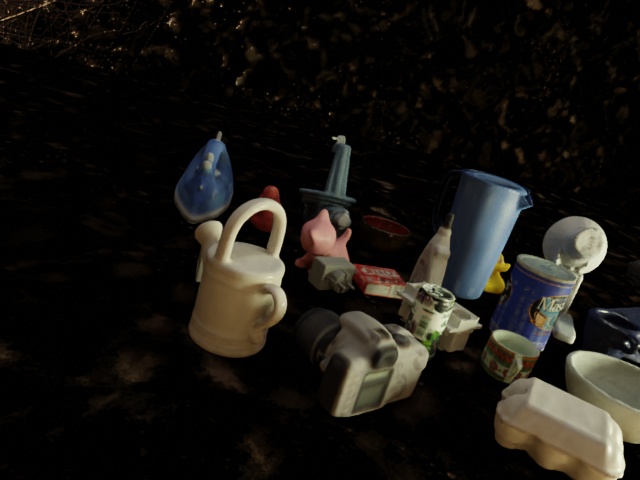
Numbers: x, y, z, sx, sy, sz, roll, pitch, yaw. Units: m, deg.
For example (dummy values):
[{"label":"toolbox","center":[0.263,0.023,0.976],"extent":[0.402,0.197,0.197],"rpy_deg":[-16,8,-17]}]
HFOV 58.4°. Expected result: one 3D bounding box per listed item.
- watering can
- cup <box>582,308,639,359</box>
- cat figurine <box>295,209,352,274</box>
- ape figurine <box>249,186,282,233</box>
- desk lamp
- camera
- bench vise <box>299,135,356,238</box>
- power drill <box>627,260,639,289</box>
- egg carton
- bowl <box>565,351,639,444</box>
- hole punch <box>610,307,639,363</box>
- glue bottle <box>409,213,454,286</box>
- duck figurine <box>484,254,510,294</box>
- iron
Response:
[{"label":"watering can","center":[-0.101,0.035,0.714],"extent":[0.172,0.194,0.101],"rpy_deg":[23,19,18]},{"label":"cup","center":[0.494,0.182,0.975],"extent":[0.092,0.095,0.117],"rpy_deg":[14,18,-8]},{"label":"cat figurine","center":[0.009,0.004,1.025],"extent":[0.128,0.118,0.067],"rpy_deg":[-2,26,-44]},{"label":"ape figurine","center":[-0.105,-0.067,1.169],"extent":[0.078,0.092,0.076],"rpy_deg":[8,20,-24]},{"label":"desk lamp","center":[0.488,0.064,1.123],"extent":[0.117,0.213,0.204],"rpy_deg":[21,19,13]},{"label":"camera","center":[0.043,0.132,0.711],"extent":[0.144,0.101,0.136],"rpy_deg":[0,25,-42]},{"label":"bench vise","center":[0.039,-0.093,1.167],"extent":[0.122,0.220,0.206],"rpy_deg":[4,22,-34]},{"label":"power drill","center":[0.548,0.167,0.884],"extent":[0.076,0.208,0.228],"rpy_deg":[-1,26,-43]},{"label":"egg carton","center":[0.287,0.230,0.692],"extent":[0.150,0.069,0.107],"rpy_deg":[24,19,20]},{"label":"bowl","center":[0.415,0.230,0.799],"extent":[0.167,0.075,0.167],"rpy_deg":[15,18,-5]},{"label":"hole punch","center":[0.573,0.167,1.094],"extent":[0.101,0.091,0.109],"rpy_deg":[20,19,9]},{"label":"glue bottle","center":[0.207,0.032,1.028],"extent":[0.037,0.173,0.078],"rpy_deg":[12,19,-14]},{"label":"duck figurine","center":[0.353,0.059,1.220],"extent":[0.104,0.086,0.077],"rpy_deg":[18,18,4]},{"label":"iron","center":[-0.231,-0.137,1.182],"extent":[0.119,0.141,0.258],"rpy_deg":[14,19,-10]}]
